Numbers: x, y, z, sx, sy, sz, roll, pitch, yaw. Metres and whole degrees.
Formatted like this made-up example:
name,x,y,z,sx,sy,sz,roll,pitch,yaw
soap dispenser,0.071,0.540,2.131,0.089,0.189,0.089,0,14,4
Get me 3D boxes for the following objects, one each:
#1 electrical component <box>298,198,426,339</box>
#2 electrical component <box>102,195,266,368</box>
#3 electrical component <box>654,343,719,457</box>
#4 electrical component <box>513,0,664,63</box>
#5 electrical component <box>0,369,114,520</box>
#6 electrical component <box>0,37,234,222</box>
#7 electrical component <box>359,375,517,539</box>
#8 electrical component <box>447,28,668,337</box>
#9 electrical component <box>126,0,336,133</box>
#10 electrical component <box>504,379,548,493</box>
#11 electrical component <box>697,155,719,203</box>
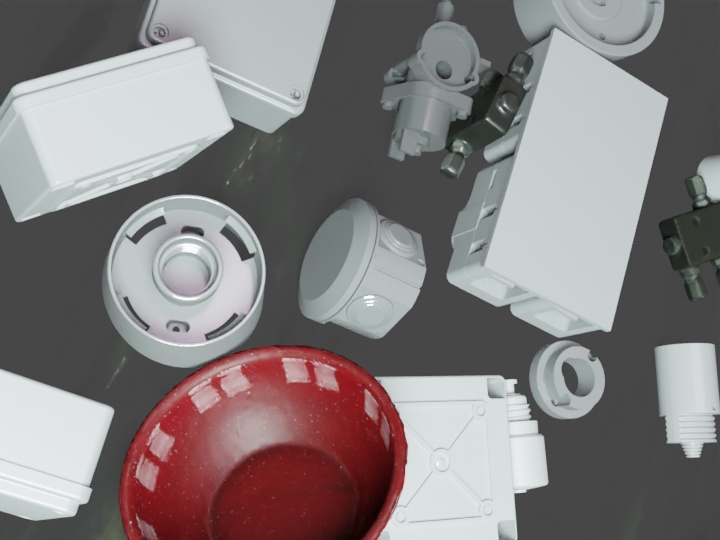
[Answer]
name,x,y,z,sx,sy,sz,roll,pitch,yaw
electrical component,0.000,0.000,0.669,0.051,0.080,0.080,24,70,-26
electrical component,-0.103,0.006,0.639,0.099,0.064,0.099,3,76,-12
electrical component,0.241,0.097,0.790,0.043,0.043,0.081,4,78,-26
electrical component,0.165,-0.200,0.803,0.108,0.060,0.108,6,77,-26
electrical component,-0.193,0.083,0.539,0.109,0.109,0.056,23,68,-21
electrical component,-0.142,-0.076,0.597,0.109,0.109,0.056,-23,93,-28
electrical component,0.037,0.121,0.675,0.109,0.056,0.108,2,79,-26
electrical component,0.139,-0.058,0.760,0.105,0.060,0.186,26,69,-20
electrical component,-0.079,-0.158,0.675,0.109,0.056,0.108,22,71,-21
electrical component,0.103,0.113,0.719,0.040,0.040,0.078,1,79,-26
electrical component,0.304,-0.077,0.844,0.044,0.065,0.044,6,77,-26
